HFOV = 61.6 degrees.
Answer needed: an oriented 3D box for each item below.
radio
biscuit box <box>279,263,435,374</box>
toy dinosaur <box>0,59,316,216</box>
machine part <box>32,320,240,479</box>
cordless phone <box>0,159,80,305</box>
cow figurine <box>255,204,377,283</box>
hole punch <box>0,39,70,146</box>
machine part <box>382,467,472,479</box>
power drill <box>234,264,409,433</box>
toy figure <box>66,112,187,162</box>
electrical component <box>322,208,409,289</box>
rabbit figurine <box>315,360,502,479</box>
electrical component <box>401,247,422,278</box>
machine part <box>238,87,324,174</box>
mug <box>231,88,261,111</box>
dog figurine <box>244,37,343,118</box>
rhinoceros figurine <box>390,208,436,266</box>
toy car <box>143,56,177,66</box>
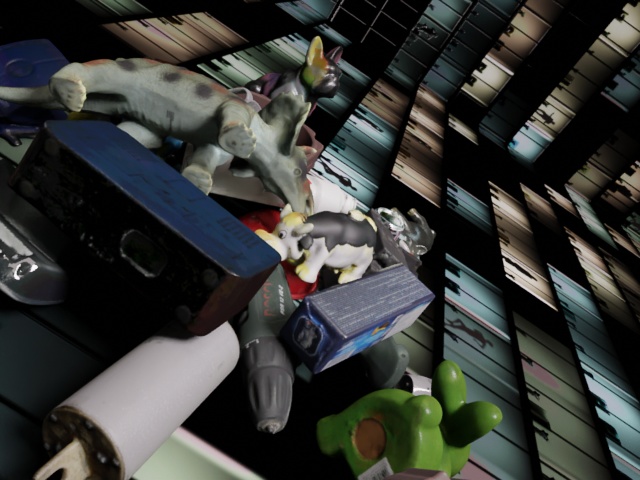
[{"bbox_3d":[-0.155,-0.017,0.500,0.229,0.073,0.131,37,14,1],"label":"radio"},{"bbox_3d":[0.048,0.081,0.596,0.063,0.059,0.202,46,31,23],"label":"biscuit box"},{"bbox_3d":[-0.172,-0.151,0.641,0.405,0.131,0.192,23,31,-5],"label":"toy dinosaur"},{"bbox_3d":[-0.141,0.125,0.456,0.079,0.079,0.243,39,29,6],"label":"machine part"},{"bbox_3d":[-0.315,0.020,0.449,0.147,0.088,0.184,41,40,9],"label":"cordless phone"},{"bbox_3d":[-0.001,-0.001,0.649,0.167,0.098,0.068,15,22,-44],"label":"cow figurine"},{"bbox_3d":[-0.373,-0.193,0.683,0.142,0.092,0.116,48,34,15],"label":"hole punch"},{"bbox_3d":[0.083,0.271,0.417,0.179,0.056,0.179,8,73,-27],"label":"machine part"},{"bbox_3d":[-0.003,0.126,0.618,0.207,0.086,0.232,10,34,-26],"label":"power drill"},{"bbox_3d":[-0.258,-0.141,0.737,0.082,0.089,0.180,36,18,19],"label":"toy figure"},{"bbox_3d":[0.060,0.036,0.767,0.058,0.115,0.134,38,25,-28],"label":"electrical component"},{"bbox_3d":[0.103,0.200,0.560,0.170,0.159,0.121,27,16,-48],"label":"rabbit figurine"},{"bbox_3d":[0.113,0.066,0.827,0.048,0.074,0.119,35,24,1],"label":"electrical component"},{"bbox_3d":[-0.104,-0.181,0.957,0.201,0.087,0.201,35,28,3],"label":"machine part"},{"bbox_3d":[-0.146,-0.179,0.820,0.080,0.107,0.109,24,65,-69],"label":"mug"},{"bbox_3d":[-0.052,-0.317,1.082,0.108,0.219,0.192,3,43,-51],"label":"dog figurine"},{"bbox_3d":[0.146,0.004,0.971,0.112,0.073,0.190,55,30,13],"label":"rhinoceros figurine"},{"bbox_3d":[-0.266,-0.246,0.913,0.089,0.053,0.202,9,41,-23],"label":"toy car"}]
